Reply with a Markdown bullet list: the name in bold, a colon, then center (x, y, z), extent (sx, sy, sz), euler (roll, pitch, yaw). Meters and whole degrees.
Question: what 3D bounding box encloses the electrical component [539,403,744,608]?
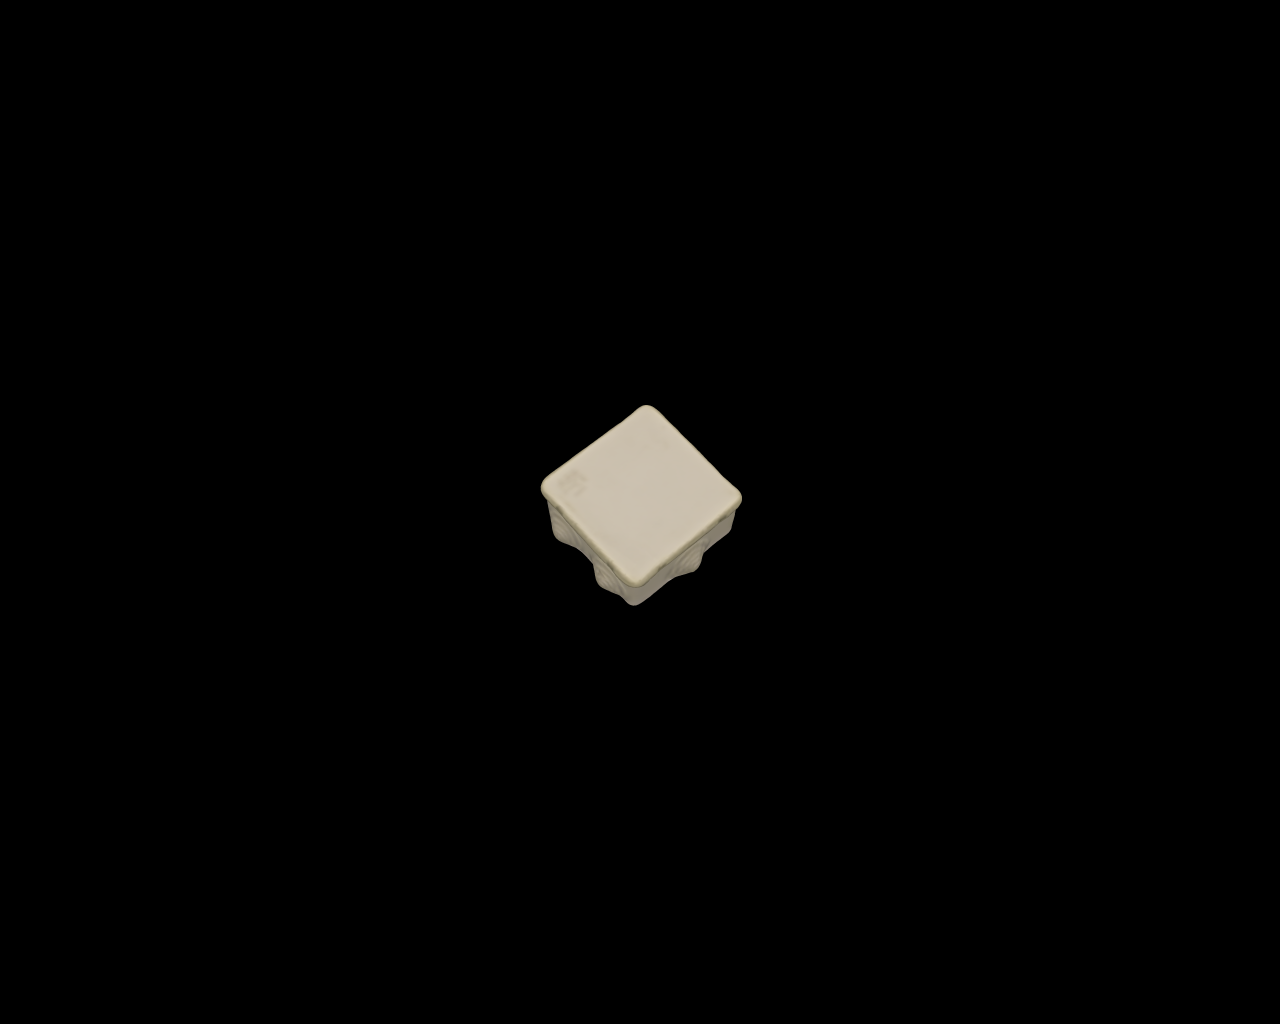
- **electrical component**: center (0.001, -0.003, 0.650), extent (0.100, 0.100, 0.048), euler (-38, -19, -16)
